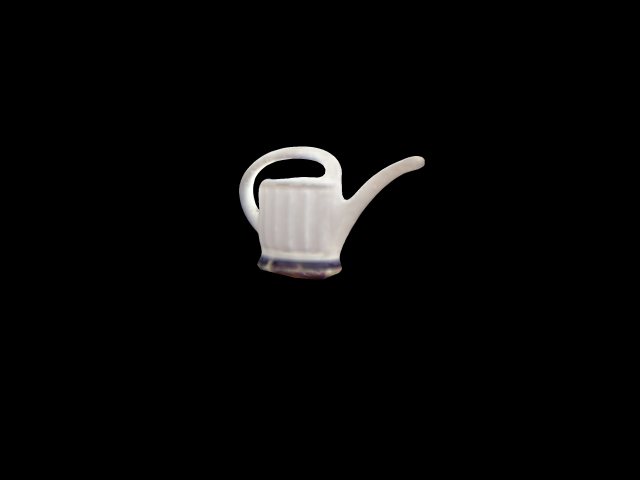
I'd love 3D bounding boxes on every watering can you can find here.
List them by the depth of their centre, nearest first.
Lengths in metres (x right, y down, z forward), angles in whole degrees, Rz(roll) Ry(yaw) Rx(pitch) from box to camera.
[{"bbox_3d":[0.003,-0.043,0.850,0.348,0.223,0.104,4,7,32],"label":"watering can"}]
